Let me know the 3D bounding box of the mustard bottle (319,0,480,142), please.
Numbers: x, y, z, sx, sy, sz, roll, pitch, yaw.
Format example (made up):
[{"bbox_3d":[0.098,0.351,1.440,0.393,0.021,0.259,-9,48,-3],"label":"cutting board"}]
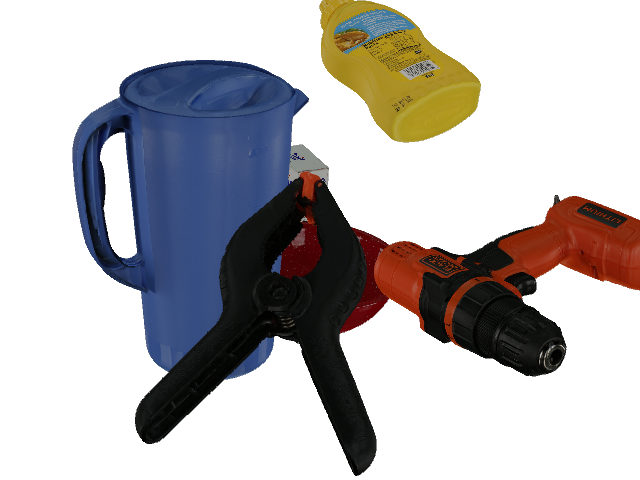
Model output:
[{"bbox_3d":[0.055,-0.171,0.987,0.096,0.058,0.192,-24,53,-20],"label":"mustard bottle"}]

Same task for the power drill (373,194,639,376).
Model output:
[{"bbox_3d":[0.158,0.028,0.777,0.187,0.057,0.185,-16,27,-28],"label":"power drill"}]

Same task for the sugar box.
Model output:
[{"bbox_3d":[-0.025,-0.018,1.289,0.048,0.176,0.093,-10,25,-17],"label":"sugar box"}]

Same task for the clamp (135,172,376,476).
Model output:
[{"bbox_3d":[-0.011,0.043,0.555,0.120,0.171,0.039,17,-28,10],"label":"clamp"}]

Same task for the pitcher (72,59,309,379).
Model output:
[{"bbox_3d":[-0.098,-0.012,0.847,0.149,0.243,0.145,9,27,12],"label":"pitcher"}]

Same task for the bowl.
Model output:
[{"bbox_3d":[-0.001,0.043,1.023,0.162,0.055,0.162,4,30,-2],"label":"bowl"}]
